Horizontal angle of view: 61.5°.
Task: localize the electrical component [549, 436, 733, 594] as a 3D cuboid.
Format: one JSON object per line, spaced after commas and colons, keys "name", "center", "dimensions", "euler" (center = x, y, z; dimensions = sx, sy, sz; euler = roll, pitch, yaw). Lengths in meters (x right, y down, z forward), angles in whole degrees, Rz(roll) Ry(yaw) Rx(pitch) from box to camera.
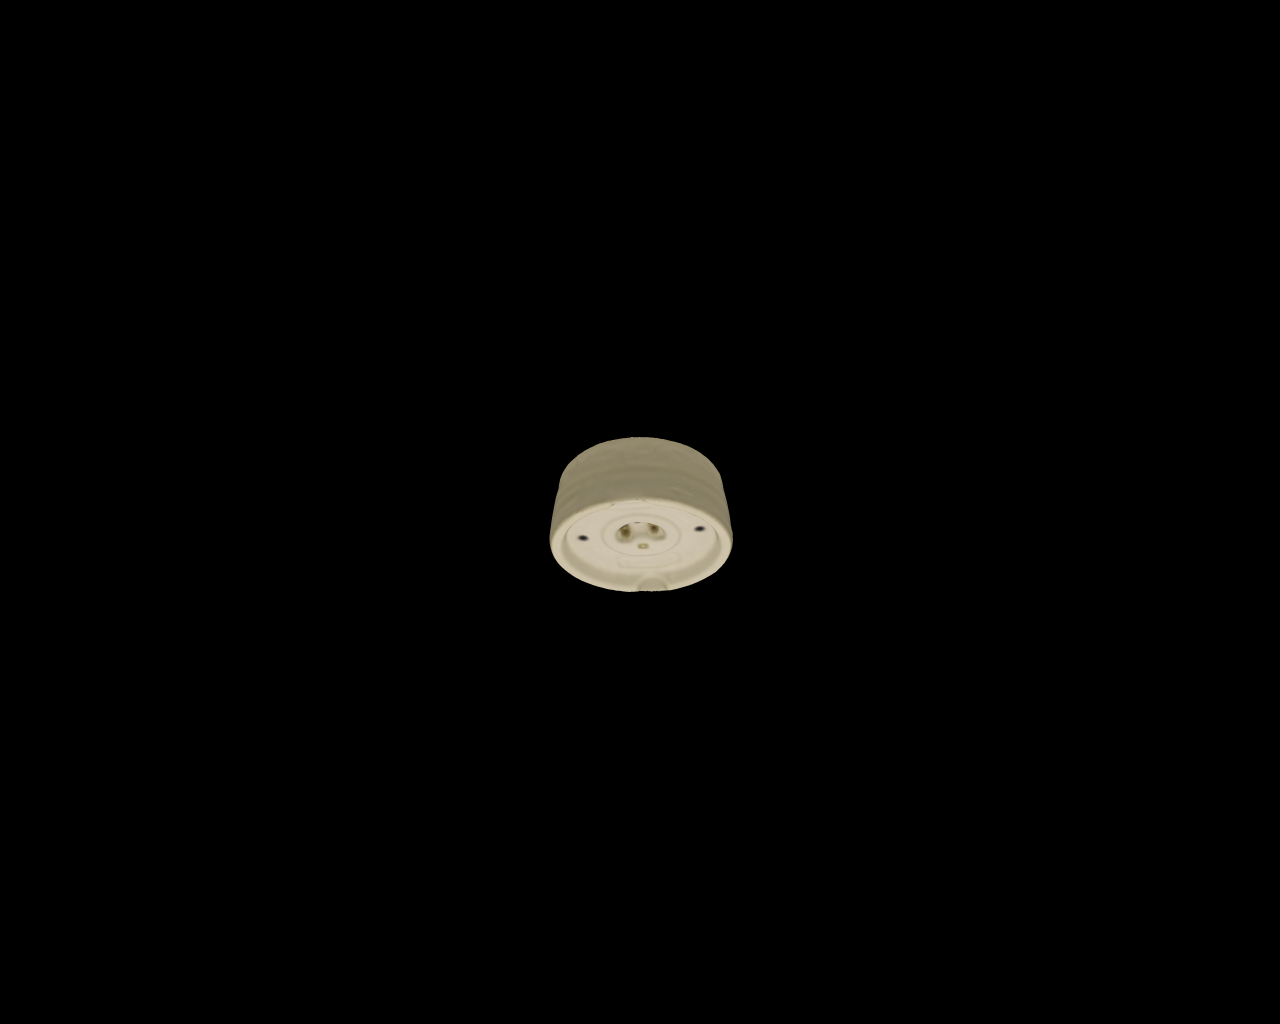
{"name": "electrical component", "center": [0.001, -0.003, 0.650], "dimensions": [0.108, 0.060, 0.108], "euler": [0, -33, 0]}
